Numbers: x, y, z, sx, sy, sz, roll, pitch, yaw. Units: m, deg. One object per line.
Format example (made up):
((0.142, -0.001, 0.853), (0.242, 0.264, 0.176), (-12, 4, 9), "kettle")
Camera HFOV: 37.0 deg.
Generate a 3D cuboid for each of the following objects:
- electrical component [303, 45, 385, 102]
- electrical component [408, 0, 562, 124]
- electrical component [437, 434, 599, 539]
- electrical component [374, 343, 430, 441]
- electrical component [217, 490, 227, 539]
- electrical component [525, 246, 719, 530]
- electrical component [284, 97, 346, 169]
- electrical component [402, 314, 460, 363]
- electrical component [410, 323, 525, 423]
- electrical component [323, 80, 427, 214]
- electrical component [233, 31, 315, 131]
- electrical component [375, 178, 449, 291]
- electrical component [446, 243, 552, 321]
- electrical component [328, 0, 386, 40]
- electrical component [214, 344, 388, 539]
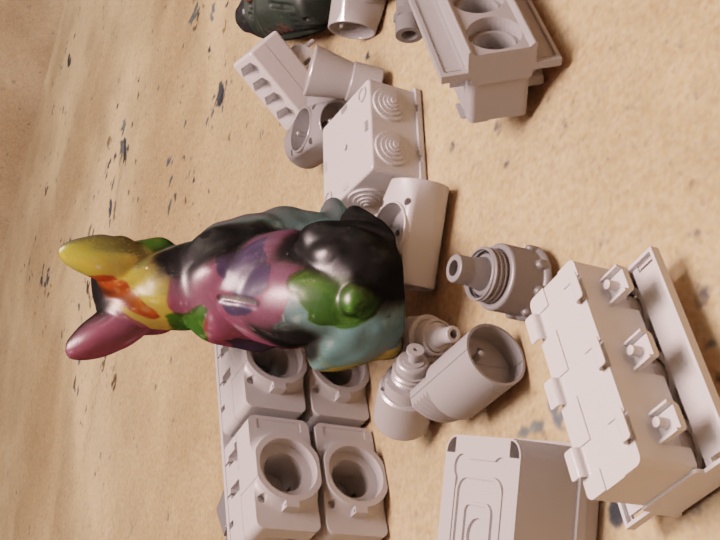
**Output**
((-0.012, -0.162, 0.918), (0.044, 0.065, 0.044), (-166, 90, -83), "electrical component")
((0.079, -0.160, 0.729), (0.063, 0.079, 0.121), (86, 172, -47), "electrical component")
((0.087, 0.151, 0.602), (0.078, 0.057, 0.113), (-12, 69, 62), "electrical component")
((0.033, 0.082, 0.740), (0.040, 0.040, 0.078), (-110, 21, -47), "electrical component")
((-0.083, 0.210, 0.925), (0.059, 0.054, 0.095), (-68, 28, 21), "electrical component")
((0.132, 0.056, 0.542), (0.078, 0.063, 0.121), (-53, 36, 41), "electrical component")
((-0.032, -0.139, 0.974), (0.077, 0.044, 0.079), (-20, 62, 60), "electrical component")
((0.048, 0.048, 0.749), (0.061, 0.035, 0.035), (-16, 65, 59), "electrical component")
((0.066, 0.073, 0.693), (0.081, 0.043, 0.043), (-48, 39, 46), "electrical component")
((0.009, -0.094, 0.868), (0.100, 0.048, 0.099), (-39, 46, 52), "electrical component")
((-0.063, -0.192, 1.035), (0.075, 0.083, 0.047), (-46, 16, -23), "electrical component")
((0.028, -0.026, 0.802), (0.079, 0.044, 0.077), (0, 80, 57), "electrical component")
((0.084, 0.004, 0.663), (0.048, 0.062, 0.048), (-35, 50, 55), "electrical component")
((0.006, -0.251, 0.943), (0.079, 0.043, 0.077), (-7, 73, 63), "electrical component")
((-0.047, 0.124, 0.828), (0.060, 0.105, 0.186), (-52, 36, 42), "electrical component")
